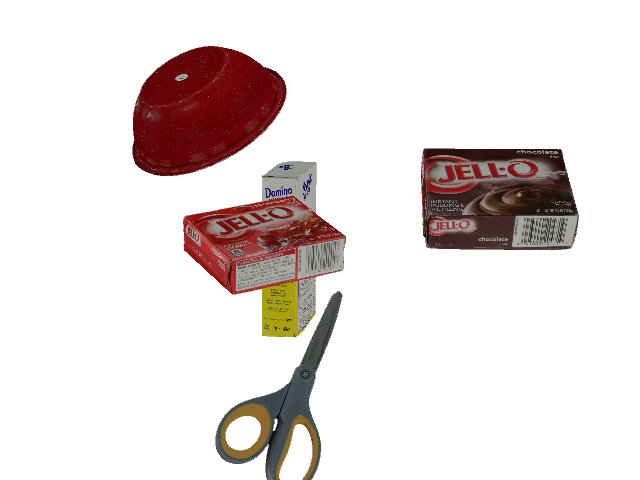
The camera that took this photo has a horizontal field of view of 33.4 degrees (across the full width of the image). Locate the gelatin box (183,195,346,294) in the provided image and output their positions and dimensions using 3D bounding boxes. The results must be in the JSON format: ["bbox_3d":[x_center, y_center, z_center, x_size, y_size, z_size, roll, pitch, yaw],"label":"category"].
[{"bbox_3d":[-0.039,0.001,0.724,0.089,0.030,0.073,-11,30,-29],"label":"gelatin box"}]

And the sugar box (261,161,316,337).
[{"bbox_3d":[-0.034,0.008,1.153,0.048,0.176,0.093,2,14,13],"label":"sugar box"}]

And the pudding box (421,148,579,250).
[{"bbox_3d":[0.135,-0.033,0.822,0.113,0.039,0.090,2,39,1],"label":"pudding box"}]

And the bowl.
[{"bbox_3d":[-0.116,-0.133,0.998,0.162,0.055,0.162,-18,38,14],"label":"bowl"}]

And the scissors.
[{"bbox_3d":[-0.034,0.119,0.908,0.096,0.201,0.016,11,-37,-8],"label":"scissors"}]
